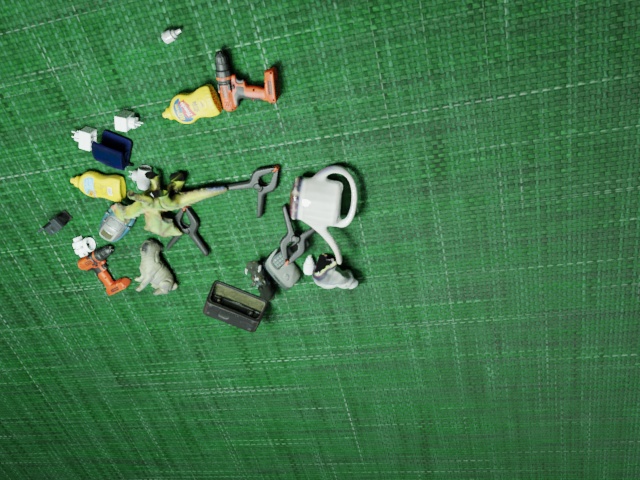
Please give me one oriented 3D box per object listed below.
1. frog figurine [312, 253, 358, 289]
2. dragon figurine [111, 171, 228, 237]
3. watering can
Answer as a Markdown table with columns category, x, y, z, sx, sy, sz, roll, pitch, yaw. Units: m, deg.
| category | x | y | z | sx | sy | sz | roll | pitch | yaw |
| --- | --- | --- | --- | --- | --- | --- | --- | --- | --- |
| frog figurine | 0.053 | 0.139 | 1.852 | 0.137 | 0.125 | 0.157 | -3 | 138 | 50 |
| dragon figurine | -0.528 | -0.107 | 1.796 | 0.410 | 0.125 | 0.237 | 5 | 135 | -3 |
| watering can | 0.005 | -0.086 | 1.717 | 0.224 | 0.106 | 0.342 | 10 | 111 | 4 |
